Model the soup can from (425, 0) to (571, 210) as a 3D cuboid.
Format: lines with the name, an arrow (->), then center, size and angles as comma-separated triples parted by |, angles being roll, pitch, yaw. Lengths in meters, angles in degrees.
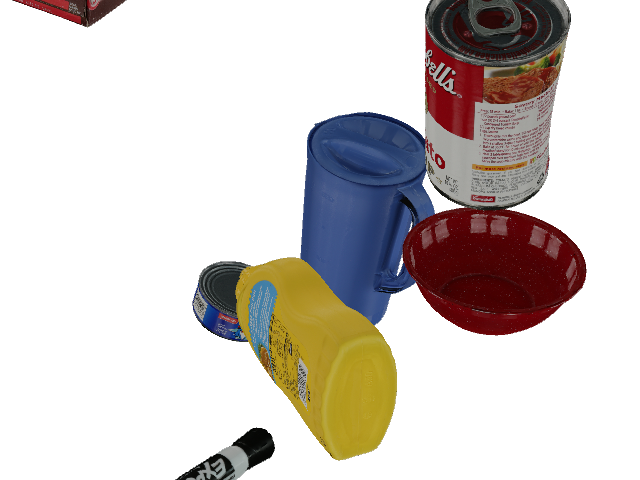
soup can -> 0.087, -0.073, 0.539 | 0.068, 0.068, 0.102 | 0, -40, 5

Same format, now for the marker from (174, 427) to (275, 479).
marker -> -0.061, 0.124, 0.543 | 0.020, 0.020, 0.120 | 0, 14, 33

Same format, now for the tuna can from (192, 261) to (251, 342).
tuna can -> -0.081, 0.060, 1.041 | 0.086, 0.034, 0.086 | 14, 33, -10

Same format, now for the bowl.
bowl -> 0.151, 0.035, 0.953 | 0.162, 0.055, 0.162 | 1, 35, -1

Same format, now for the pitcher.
pitcher -> 0.045, -0.007, 1.197 | 0.145, 0.243, 0.149 | 9, 40, 1

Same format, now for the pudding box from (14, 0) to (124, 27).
pudding box -> -0.187, -0.210, 0.809 | 0.090, 0.039, 0.113 | 21, 36, 9

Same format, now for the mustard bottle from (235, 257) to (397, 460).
mustard bottle -> -0.015, 0.067, 0.766 | 0.058, 0.096, 0.192 | -13, 29, -23
